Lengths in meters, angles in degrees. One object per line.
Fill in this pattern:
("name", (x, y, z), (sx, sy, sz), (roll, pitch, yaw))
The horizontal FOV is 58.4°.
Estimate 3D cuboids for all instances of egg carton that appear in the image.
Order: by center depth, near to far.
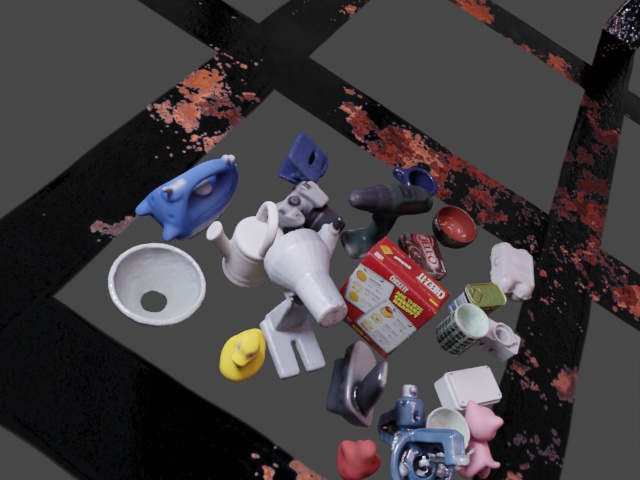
("egg carton", (0.464, 0.077, 1.397), (0.107, 0.069, 0.150), (21, 50, -10))

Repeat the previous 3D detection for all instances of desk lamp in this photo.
("desk lamp", (-0.030, 0.115, 1.046), (0.118, 0.213, 0.203), (-10, 61, -30))

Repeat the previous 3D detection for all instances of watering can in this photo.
("watering can", (-0.125, 0.005, 1.094), (0.173, 0.194, 0.100), (-12, 62, -31))

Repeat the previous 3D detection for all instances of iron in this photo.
("iron", (-0.239, -0.112, 1.160), (0.118, 0.141, 0.259), (41, 50, 8))

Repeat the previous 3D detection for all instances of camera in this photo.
("camera", (-0.019, -0.051, 1.244), (0.137, 0.100, 0.143), (39, 50, 6))

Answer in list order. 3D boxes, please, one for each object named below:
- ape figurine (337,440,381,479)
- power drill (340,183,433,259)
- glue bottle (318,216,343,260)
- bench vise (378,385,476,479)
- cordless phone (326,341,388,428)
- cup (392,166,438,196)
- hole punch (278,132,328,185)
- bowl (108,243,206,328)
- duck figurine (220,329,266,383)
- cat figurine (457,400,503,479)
("ape figurine", (0.070, 0.373, 0.985), (0.077, 0.092, 0.076), (44, 50, 10))
("power drill", (0.126, -0.047, 1.238), (0.230, 0.208, 0.075), (-12, 62, -31))
("glue bottle", (0.011, 0.004, 1.171), (0.037, 0.173, 0.078), (12, 52, -16))
("bench vise", (0.167, 0.342, 0.969), (0.122, 0.219, 0.207), (-7, 60, -28))
("cordless phone", (0.089, 0.241, 1.028), (0.094, 0.185, 0.147), (18, 51, -12))
("cup", (0.218, -0.124, 1.411), (0.118, 0.095, 0.092), (30, 49, -2))
("hole punch", (-0.031, -0.184, 1.342), (0.101, 0.091, 0.109), (27, 50, -5))
("bowl", (-0.295, 0.093, 1.030), (0.168, 0.074, 0.167), (13, 52, -16))
("duck figurine", (-0.130, 0.195, 1.025), (0.077, 0.086, 0.105), (35, 49, 2))
("cat figurine", (0.303, 0.372, 1.077), (0.067, 0.117, 0.127), (5, 55, -22))
